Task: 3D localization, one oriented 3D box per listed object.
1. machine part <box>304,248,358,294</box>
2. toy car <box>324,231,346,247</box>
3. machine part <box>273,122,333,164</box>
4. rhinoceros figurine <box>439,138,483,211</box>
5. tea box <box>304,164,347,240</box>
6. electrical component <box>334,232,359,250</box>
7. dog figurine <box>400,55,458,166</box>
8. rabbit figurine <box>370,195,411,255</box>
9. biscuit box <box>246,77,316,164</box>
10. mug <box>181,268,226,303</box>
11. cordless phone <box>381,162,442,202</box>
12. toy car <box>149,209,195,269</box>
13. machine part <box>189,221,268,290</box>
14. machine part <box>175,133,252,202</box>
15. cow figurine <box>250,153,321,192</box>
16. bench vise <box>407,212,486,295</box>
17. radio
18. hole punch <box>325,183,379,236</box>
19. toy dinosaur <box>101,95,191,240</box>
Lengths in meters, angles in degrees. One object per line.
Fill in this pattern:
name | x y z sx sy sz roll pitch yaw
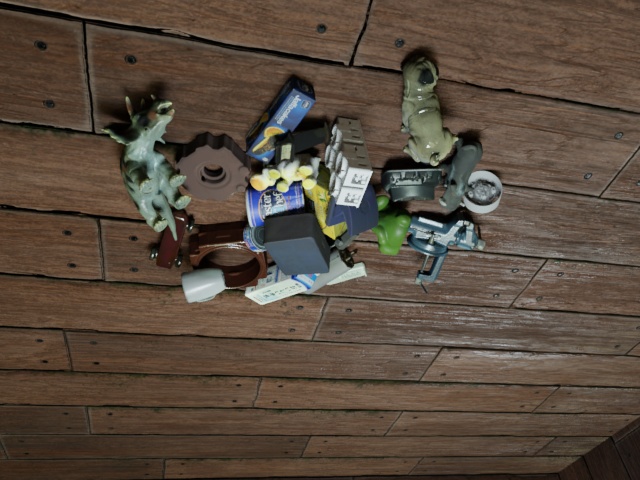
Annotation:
machine part | 0.013 0.088 1.572 0.243 0.079 0.079 -34 131 25
toy car | -0.003 -0.004 1.475 0.202 0.056 0.073 -16 137 20
machine part | -0.039 -0.216 1.203 0.139 0.039 0.084 -23 152 -13
rhinoceros figurine | 0.348 -0.161 1.323 0.073 0.112 0.190 3 129 -15
tea box | 0.019 -0.094 1.347 0.068 0.098 0.169 -40 144 -25
electrical component | 0.070 -0.003 1.396 0.063 0.021 0.094 -42 164 13
dog figurine | 0.224 -0.274 1.145 0.121 0.172 0.190 -23 144 0
rabbit figurine | 0.144 -0.047 1.402 0.170 0.121 0.159 17 165 4
biscuit box | -0.090 -0.263 1.187 0.063 0.059 0.202 22 130 -28
mug | -0.306 0.124 1.439 0.107 0.081 0.109 -14 132 -5
cordless phone | 0.230 -0.191 1.312 0.147 0.089 0.184 -2 126 -5
toy car | -0.396 -0.002 1.433 0.089 0.053 0.202 14 130 -16
machine part | -0.250 0.049 1.486 0.201 0.087 0.201 -6 139 -2
machine part | -0.253 -0.167 1.272 0.179 0.056 0.179 -3 137 -3
cow figurine | -0.083 -0.167 1.279 0.168 0.098 0.068 -4 133 20
bench vise | 0.334 0.027 1.503 0.224 0.129 0.240 11 117 -8
radio | -0.056 0.017 1.364 0.131 0.073 0.229 -5 153 11
hole punch | 0.083 -0.077 1.276 0.142 0.092 0.115 -19 129 -40
toy dinosaur | -0.396 -0.149 1.222 0.131 0.192 0.404 -29 162 -28
